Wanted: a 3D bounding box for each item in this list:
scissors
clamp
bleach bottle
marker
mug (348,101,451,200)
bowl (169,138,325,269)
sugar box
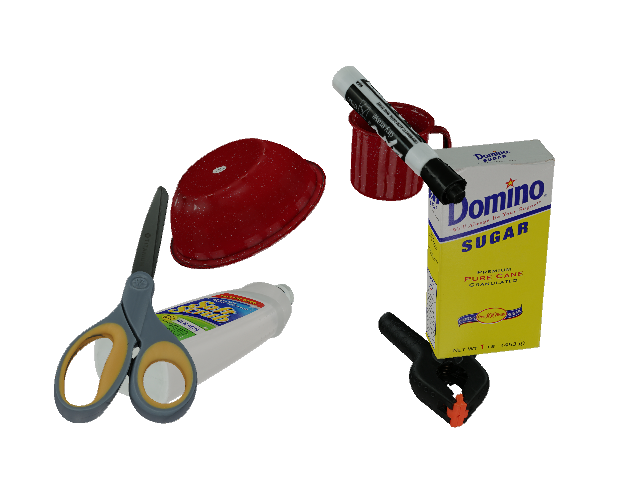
[{"bbox_3d":[-0.105,0.044,0.708,0.096,0.201,0.016,20,-42,6],"label":"scissors"},{"bbox_3d":[0.135,0.123,1.083,0.120,0.039,0.171,-8,34,-9],"label":"clamp"},{"bbox_3d":[-0.118,0.094,1.140,0.103,0.068,0.250,17,24,29],"label":"bleach bottle"},{"bbox_3d":[0.047,-0.063,0.637,0.020,0.020,0.121,0,40,-44],"label":"marker"},{"bbox_3d":[0.086,-0.097,1.168,0.117,0.081,0.093,-6,32,-13],"label":"mug"},{"bbox_3d":[-0.079,-0.046,0.980,0.162,0.055,0.162,-22,30,13],"label":"bowl"},{"bbox_3d":[0.136,0.009,0.869,0.093,0.176,0.048,-7,31,-7],"label":"sugar box"}]
